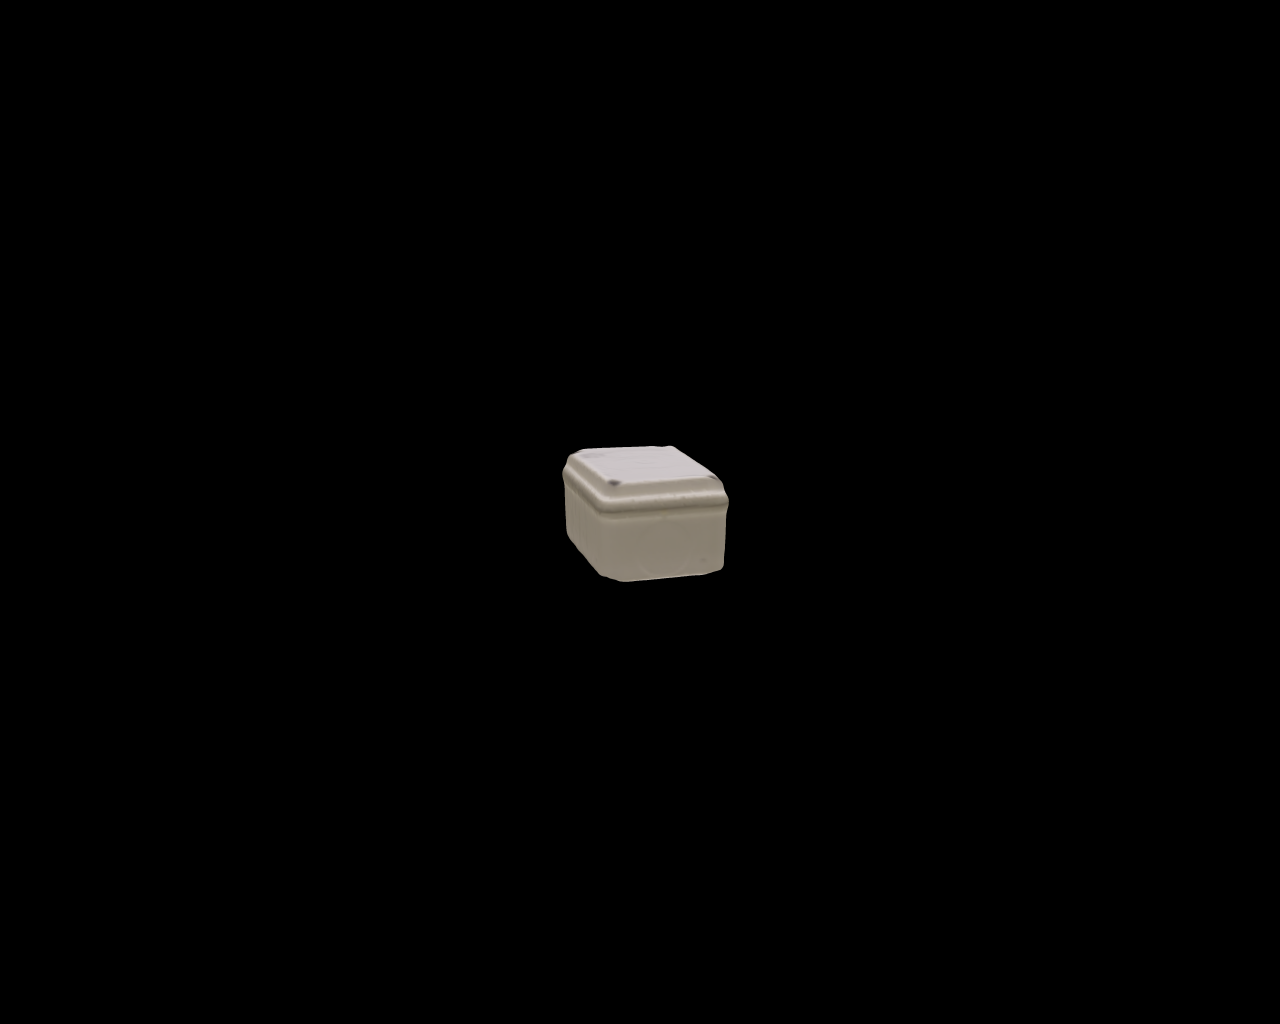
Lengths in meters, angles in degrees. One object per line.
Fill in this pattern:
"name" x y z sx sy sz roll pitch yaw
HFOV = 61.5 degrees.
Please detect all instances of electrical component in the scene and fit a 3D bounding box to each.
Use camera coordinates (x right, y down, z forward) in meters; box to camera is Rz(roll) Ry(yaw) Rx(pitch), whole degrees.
"electrical component" 0.001 -0.003 0.650 0.078 0.057 0.113 -4 15 -15
